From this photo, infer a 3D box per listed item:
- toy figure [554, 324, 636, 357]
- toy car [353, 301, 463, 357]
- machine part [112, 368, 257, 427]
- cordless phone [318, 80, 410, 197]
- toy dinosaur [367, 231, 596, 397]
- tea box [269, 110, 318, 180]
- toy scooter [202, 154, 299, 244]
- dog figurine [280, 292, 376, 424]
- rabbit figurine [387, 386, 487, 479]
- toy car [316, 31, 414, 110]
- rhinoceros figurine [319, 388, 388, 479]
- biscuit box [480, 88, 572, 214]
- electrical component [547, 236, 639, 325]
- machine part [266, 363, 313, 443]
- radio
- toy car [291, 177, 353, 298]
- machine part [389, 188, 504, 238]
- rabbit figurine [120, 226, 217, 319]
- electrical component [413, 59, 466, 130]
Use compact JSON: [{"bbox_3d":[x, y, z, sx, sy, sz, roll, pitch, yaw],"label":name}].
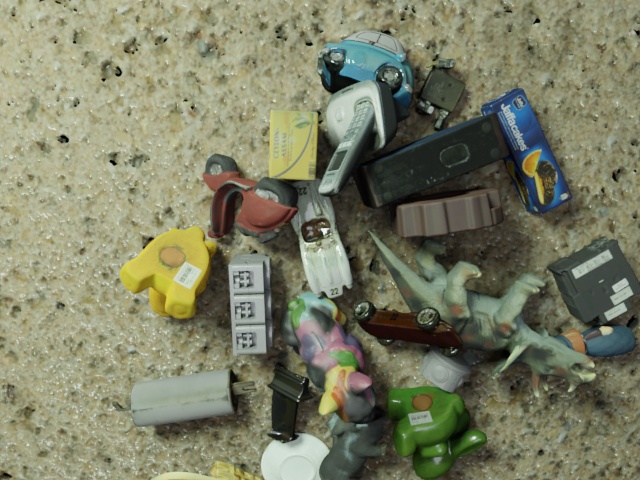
[{"bbox_3d":[0.467,0.184,0.943,0.155,0.058,0.064,-7,94,4],"label":"toy figure"},{"bbox_3d":[0.141,0.137,0.865,0.089,0.202,0.053,49,59,-26],"label":"toy car"},{"bbox_3d":[-0.230,0.270,0.920,0.243,0.079,0.079,-9,100,-1],"label":"machine part"},{"bbox_3d":[0.037,-0.136,0.798,0.088,0.147,0.184,36,74,-25],"label":"cordless phone"},{"bbox_3d":[0.244,0.124,0.899,0.405,0.131,0.192,19,104,3],"label":"toy dinosaur"},{"bbox_3d":[-0.040,-0.142,0.813,0.068,0.170,0.098,2,98,-4],"label":"tea box"},{"bbox_3d":[-0.123,-0.048,0.859,0.184,0.075,0.135,26,104,23],"label":"toy scooter"},{"bbox_3d":[0.016,0.187,0.846,0.108,0.219,0.191,-32,100,0],"label":"dog figurine"},{"bbox_3d":[0.200,0.341,0.948,0.159,0.121,0.170,-16,118,-6],"label":"rabbit figurine"},{"bbox_3d":[0.080,-0.269,0.839,0.162,0.109,0.103,24,77,5],"label":"toy car"},{"bbox_3d":[0.059,0.348,0.951,0.112,0.073,0.190,21,98,1],"label":"rhinoceros figurine"},{"bbox_3d":[0.337,-0.144,0.882,0.063,0.059,0.202,-29,99,3],"label":"biscuit box"},{"bbox_3d":[0.476,0.077,0.926,0.115,0.058,0.134,-28,100,4],"label":"electrical component"},{"bbox_3d":[-0.057,0.290,0.939,0.084,0.039,0.138,17,107,27],"label":"machine part"},{"bbox_3d":[0.169,-0.123,0.843,0.230,0.131,0.073,-23,98,1],"label":"radio"},{"bbox_3d":[-0.002,-0.003,0.884,0.074,0.056,0.201,-16,89,0],"label":"toy car"},{"bbox_3d":[0.195,-0.045,0.840,0.179,0.179,0.056,-9,98,-1],"label":"machine part"},{"bbox_3d":[-0.237,0.054,0.857,0.122,0.173,0.162,19,54,-6],"label":"rabbit figurine"},{"bbox_3d":[0.191,-0.241,0.868,0.078,0.045,0.102,30,97,-5],"label":"electrical component"}]
